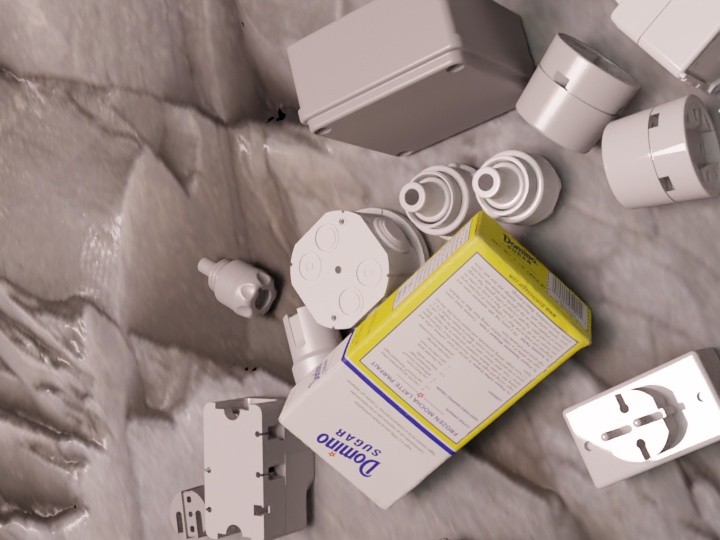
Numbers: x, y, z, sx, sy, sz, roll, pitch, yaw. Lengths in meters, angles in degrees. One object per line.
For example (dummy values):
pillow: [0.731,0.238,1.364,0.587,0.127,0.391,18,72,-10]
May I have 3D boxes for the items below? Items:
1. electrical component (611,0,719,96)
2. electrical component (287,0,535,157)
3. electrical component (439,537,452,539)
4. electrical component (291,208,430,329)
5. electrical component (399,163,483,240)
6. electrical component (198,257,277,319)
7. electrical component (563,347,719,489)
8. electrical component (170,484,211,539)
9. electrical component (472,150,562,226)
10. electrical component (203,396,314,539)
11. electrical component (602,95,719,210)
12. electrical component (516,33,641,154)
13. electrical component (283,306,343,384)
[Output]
electrical component: [0.185,-0.149,0.558,0.061,0.062,0.096,49,114,24]
electrical component: [0.033,-0.116,0.630,0.109,0.109,0.056,-21,76,31]
electrical component: [0.058,0.212,0.646,0.100,0.048,0.099,-16,81,32]
electrical component: [0.000,0.000,0.684,0.080,0.051,0.080,0,90,33]
electrical component: [0.047,-0.042,0.647,0.048,0.062,0.048,0,89,33]
electrical component: [-0.089,0.008,0.752,0.061,0.035,0.035,28,105,32]
electrical component: [0.151,0.081,0.570,0.083,0.076,0.047,-31,73,29]
electrical component: [-0.105,0.167,0.753,0.040,0.046,0.040,0,89,33]
electrical component: [0.087,-0.048,0.621,0.043,0.062,0.043,-1,89,33]
electrical component: [-0.068,0.132,0.723,0.050,0.056,0.089,-2,89,33]
electrical component: [0.162,-0.061,0.578,0.047,0.055,0.055,-13,83,36]
electrical component: [0.121,-0.098,0.605,0.055,0.055,0.047,44,116,25]
electrical component: [-0.029,0.050,0.710,0.040,0.040,0.046,-28,69,30]
